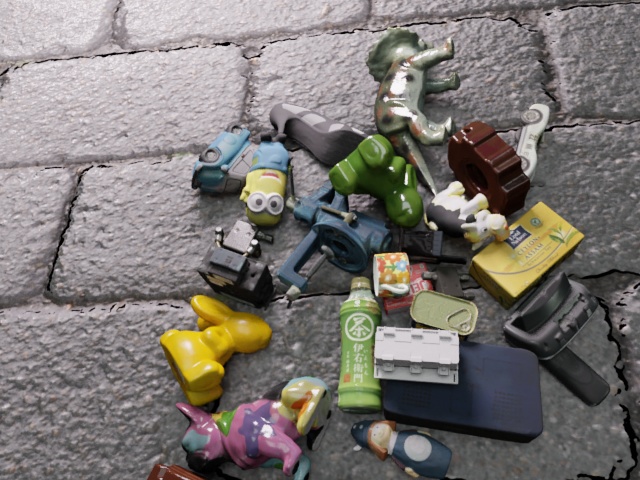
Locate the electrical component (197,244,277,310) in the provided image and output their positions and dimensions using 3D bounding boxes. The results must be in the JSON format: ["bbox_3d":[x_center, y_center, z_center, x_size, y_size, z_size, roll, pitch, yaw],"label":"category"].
[{"bbox_3d":[-0.144,0.062,0.934,0.115,0.134,0.058,17,67,14],"label":"electrical component"}]

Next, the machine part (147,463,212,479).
[{"bbox_3d":[-0.137,0.381,0.726,0.202,0.200,0.087,18,64,17],"label":"machine part"}]

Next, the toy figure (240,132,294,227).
[{"bbox_3d":[-0.097,-0.114,1.035,0.082,0.089,0.180,-1,70,13],"label":"toy figure"}]

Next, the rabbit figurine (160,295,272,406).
[{"bbox_3d":[-0.169,0.175,0.907,0.173,0.121,0.162,-24,52,-21],"label":"rabbit figurine"}]

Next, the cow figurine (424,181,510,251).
[{"bbox_3d":[0.249,-0.034,0.934,0.098,0.068,0.167,-32,29,-3],"label":"cow figurine"}]

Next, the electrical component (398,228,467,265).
[{"bbox_3d":[0.197,0.014,0.942,0.119,0.074,0.047,3,78,14],"label":"electrical component"}]

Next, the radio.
[{"bbox_3d":[0.218,0.226,0.833,0.230,0.073,0.131,6,63,10],"label":"radio"}]

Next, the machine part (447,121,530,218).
[{"bbox_3d":[0.293,-0.119,0.951,0.056,0.179,0.179,-30,63,-6],"label":"machine part"}]

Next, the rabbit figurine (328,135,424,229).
[{"bbox_3d":[0.119,-0.092,0.968,0.121,0.159,0.170,-39,86,22],"label":"rabbit figurine"}]

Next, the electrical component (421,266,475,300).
[{"bbox_3d":[0.219,0.077,0.921,0.094,0.021,0.063,5,58,-20],"label":"electrical component"}]

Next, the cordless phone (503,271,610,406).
[{"bbox_3d":[0.403,0.155,0.853,0.146,0.088,0.184,-41,76,-14],"label":"cordless phone"}]

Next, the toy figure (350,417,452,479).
[{"bbox_3d":[0.120,0.309,0.814,0.155,0.057,0.064,17,28,17],"label":"toy figure"}]

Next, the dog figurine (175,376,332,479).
[{"bbox_3d":[-0.109,0.279,0.832,0.219,0.108,0.191,14,64,19],"label":"dog figurine"}]

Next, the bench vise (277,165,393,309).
[{"bbox_3d":[-0.002,0.003,0.951,0.224,0.128,0.240,30,61,16],"label":"bench vise"}]

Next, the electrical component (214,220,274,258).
[{"bbox_3d":[-0.149,0.000,1.017,0.102,0.045,0.078,25,70,20],"label":"electrical component"}]

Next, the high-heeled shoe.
[{"bbox_3d":[0.013,-0.225,1.117,0.249,0.086,0.145,14,33,-4],"label":"high-heeled shoe"}]

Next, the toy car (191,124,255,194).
[{"bbox_3d":[-0.180,-0.149,1.078,0.103,0.109,0.161,38,59,-3],"label":"toy car"}]

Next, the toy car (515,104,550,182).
[{"bbox_3d":[0.389,-0.167,1.014,0.056,0.073,0.202,16,66,16],"label":"toy car"}]

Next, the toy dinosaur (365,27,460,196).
[{"bbox_3d":[0.175,-0.273,1.083,0.192,0.131,0.405,2,69,28],"label":"toy dinosaur"}]

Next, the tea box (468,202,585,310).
[{"bbox_3d":[0.351,0.026,0.921,0.169,0.068,0.098,-39,65,-12],"label":"tea box"}]
